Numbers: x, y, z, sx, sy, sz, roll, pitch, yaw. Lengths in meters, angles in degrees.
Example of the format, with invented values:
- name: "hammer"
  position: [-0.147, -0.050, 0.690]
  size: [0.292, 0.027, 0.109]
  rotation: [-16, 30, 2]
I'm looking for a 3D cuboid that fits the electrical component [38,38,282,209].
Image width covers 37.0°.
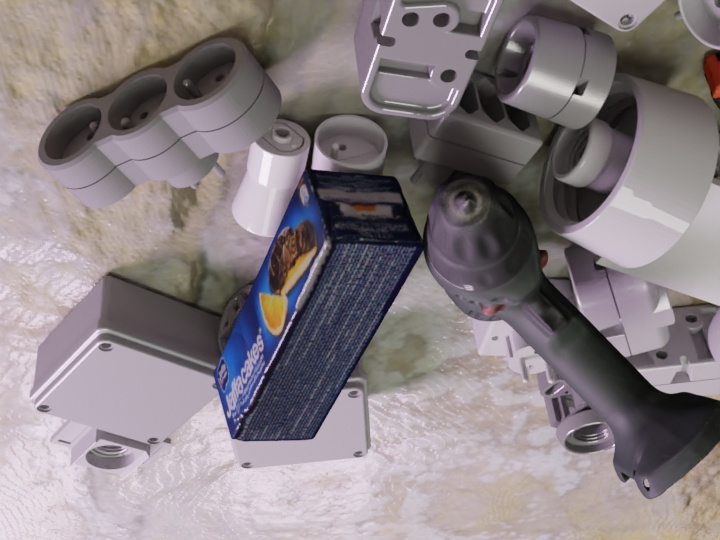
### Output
- name: "electrical component"
  position: [-0.105, -0.072, 0.613]
  size: [0.138, 0.052, 0.073]
  rotation: [-20, 139, 18]

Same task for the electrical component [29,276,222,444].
- name: "electrical component"
  position: [-0.164, 0.068, 0.775]
  size: [0.109, 0.056, 0.109]
  rotation: [24, 132, -32]

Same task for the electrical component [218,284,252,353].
- name: "electrical component"
  position: [-0.065, 0.044, 0.762]
  size: [0.047, 0.055, 0.055]
  rotation: [24, 132, -38]

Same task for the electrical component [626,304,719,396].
- name: "electrical component"
  position: [0.241, 0.068, 0.835]
  size: [0.095, 0.053, 0.059]
  rotation: [-6, 141, 0]

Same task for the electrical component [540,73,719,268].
- name: "electrical component"
  position: [0.147, -0.061, 0.623]
  size: [0.060, 0.108, 0.108]
  rotation: [19, 135, -20]

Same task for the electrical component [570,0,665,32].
- name: "electrical component"
  position: [0.121, -0.183, 0.504]
  size: [0.109, 0.056, 0.109]
  rotation: [22, 133, -30]

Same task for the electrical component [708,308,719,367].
- name: "electrical component"
  position: [0.313, 0.040, 0.771]
  size: [0.108, 0.108, 0.060]
  rotation: [-1, 135, -7]

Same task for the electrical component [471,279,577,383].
- name: "electrical component"
  position: [0.122, 0.049, 0.776]
  size: [0.066, 0.076, 0.047]
  rotation: [2, 141, -10]

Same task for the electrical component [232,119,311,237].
- name: "electrical component"
  position: [-0.052, -0.058, 0.649]
  size: [0.044, 0.044, 0.065]
  rotation: [4, 136, -13]

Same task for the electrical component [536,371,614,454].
- name: "electrical component"
  position: [0.186, 0.114, 0.881]
  size: [0.078, 0.057, 0.058]
  rotation: [18, 135, -27]

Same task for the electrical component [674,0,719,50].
- name: "electrical component"
  position: [0.196, -0.146, 0.559]
  size: [0.077, 0.043, 0.079]
  rotation: [-34, -171, -21]

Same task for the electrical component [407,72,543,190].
- name: "electrical component"
  position: [0.057, -0.074, 0.638]
  size: [0.066, 0.047, 0.076]
  rotation: [14, 137, -23]

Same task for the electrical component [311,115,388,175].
- name: "electrical component"
  position: [-0.010, -0.051, 0.660]
  size: [0.043, 0.043, 0.081]
  rotation: [0, 141, -8]

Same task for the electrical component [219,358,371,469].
- name: "electrical component"
  position: [-0.049, 0.100, 0.832]
  size: [0.109, 0.056, 0.108]
  rotation: [-5, 141, -1]

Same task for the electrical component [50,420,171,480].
- name: "electrical component"
  position: [-0.192, 0.121, 0.832]
  size: [0.081, 0.063, 0.042]
  rotation: [23, 131, -32]

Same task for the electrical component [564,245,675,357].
- name: "electrical component"
  position: [0.187, 0.019, 0.766]
  size: [0.059, 0.053, 0.095]
  rotation: [-17, 140, 13]

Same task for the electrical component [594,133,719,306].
- name: "electrical component"
  position: [0.233, -0.033, 0.696]
  size: [0.150, 0.061, 0.089]
  rotation: [17, 136, -23]

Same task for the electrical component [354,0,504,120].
- name: "electrical component"
  position: [0.033, -0.133, 0.552]
  size: [0.054, 0.059, 0.095]
  rotation: [6, 140, -15]

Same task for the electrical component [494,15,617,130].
- name: "electrical component"
  position: [0.106, -0.111, 0.595]
  size: [0.047, 0.055, 0.055]
  rotation: [14, 137, -18]
